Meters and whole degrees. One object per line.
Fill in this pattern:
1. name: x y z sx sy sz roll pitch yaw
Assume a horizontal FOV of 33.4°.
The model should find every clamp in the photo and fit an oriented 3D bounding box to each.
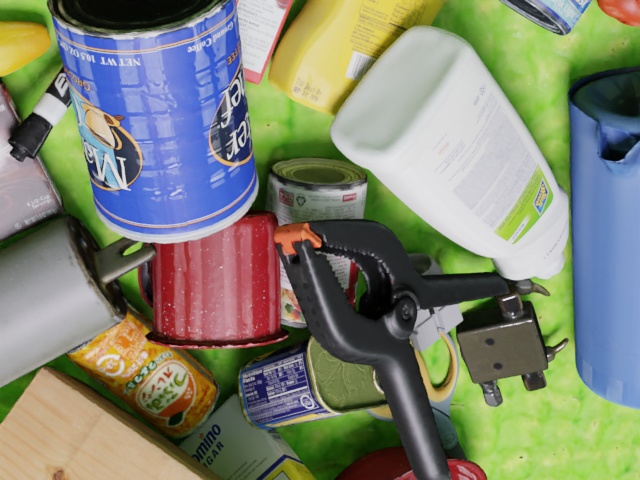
1. clamp: 0.045 0.059 0.699 0.209 0.036 0.164 33 63 -37

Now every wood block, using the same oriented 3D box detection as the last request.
1. wood block: -0.108 0.177 0.678 0.206 0.090 0.091 32 80 15

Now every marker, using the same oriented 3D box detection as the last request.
1. marker: -0.150 -0.098 0.643 0.020 0.020 0.121 39 73 -28

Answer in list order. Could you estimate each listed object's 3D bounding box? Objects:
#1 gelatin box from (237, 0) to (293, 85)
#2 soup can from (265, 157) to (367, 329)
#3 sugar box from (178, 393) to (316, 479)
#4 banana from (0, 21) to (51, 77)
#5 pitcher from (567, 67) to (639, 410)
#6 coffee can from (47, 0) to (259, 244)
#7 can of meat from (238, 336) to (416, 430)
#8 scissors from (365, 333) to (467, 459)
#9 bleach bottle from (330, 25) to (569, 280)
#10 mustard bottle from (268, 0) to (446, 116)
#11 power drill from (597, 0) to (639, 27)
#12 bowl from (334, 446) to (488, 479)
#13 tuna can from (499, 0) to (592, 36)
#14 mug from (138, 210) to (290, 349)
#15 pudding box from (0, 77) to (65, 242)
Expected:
1. gelatin box: -0.058 -0.153 0.673 0.073 0.030 0.089 17 105 -23
2. soup can: -0.005 0.001 0.731 0.068 0.068 0.102 -2 111 -19
3. sugar box: -0.035 0.203 0.745 0.093 0.176 0.048 -43 149 2
4. banana: -0.258 -0.122 0.610 0.197 0.037 0.070 18 105 -25
5. pitcher: 0.255 -0.004 0.797 0.149 0.145 0.243 -7 117 -4
6. coffee can: -0.093 -0.083 0.620 0.102 0.103 0.140 -15 131 -13
7. can of meat: 0.005 0.097 0.745 0.101 0.084 0.057 -1 73 -44
8. scissors: 0.081 0.156 0.853 0.096 0.016 0.202 -15 115 -11
9. bleach bottle: 0.109 -0.034 0.732 0.102 0.068 0.250 -52 138 -5
10. mustard bottle: 0.042 -0.171 0.683 0.096 0.058 0.192 14 106 -34
11. power drill: 0.194 -0.255 0.705 0.187 0.057 0.184 19 103 -25
12. bowl: 0.050 0.213 0.826 0.161 0.055 0.162 -20 134 -22
13. tuna can: 0.137 -0.171 0.702 0.086 0.086 0.034 29 100 -27
14. mug: -0.076 0.022 0.696 0.093 0.117 0.081 -6 97 -48
15. pudding box: -0.227 -0.037 0.653 0.113 0.039 0.090 -26 116 -9
